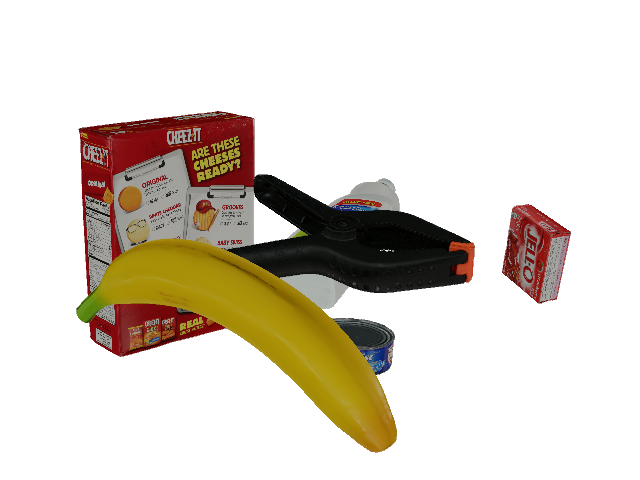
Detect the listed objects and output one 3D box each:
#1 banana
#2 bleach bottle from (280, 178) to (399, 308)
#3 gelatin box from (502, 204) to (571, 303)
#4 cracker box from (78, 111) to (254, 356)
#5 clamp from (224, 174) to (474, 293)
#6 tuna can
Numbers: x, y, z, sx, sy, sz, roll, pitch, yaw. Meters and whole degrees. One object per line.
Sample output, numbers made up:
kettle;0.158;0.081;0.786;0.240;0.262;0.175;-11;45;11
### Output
banana;-0.041;0.044;0.571;0.198;0.070;0.037;22;29;20
bleach bottle;0.026;-0.011;1.339;0.103;0.068;0.250;12;35;22
gelatin box;0.240;0.014;1.198;0.030;0.089;0.073;-10;31;-24
cracker box;-0.147;-0.011;1.045;0.163;0.214;0.072;-13;20;-39
clamp;0.014;-0.003;0.821;0.210;0.036;0.164;5;31;10
tuna can;0.032;0.110;1.099;0.086;0.034;0.086;4;15;-1
